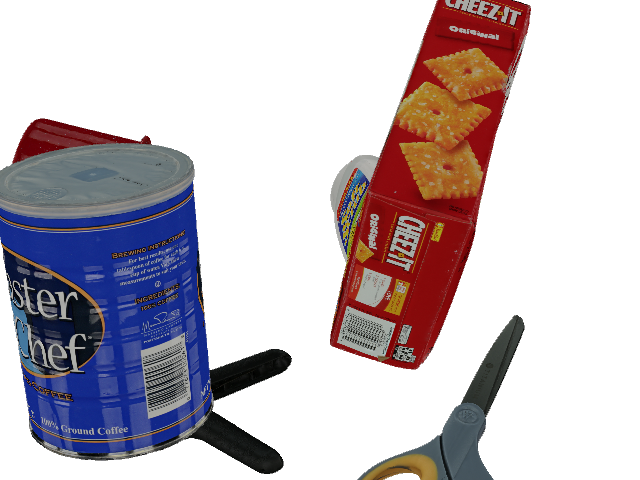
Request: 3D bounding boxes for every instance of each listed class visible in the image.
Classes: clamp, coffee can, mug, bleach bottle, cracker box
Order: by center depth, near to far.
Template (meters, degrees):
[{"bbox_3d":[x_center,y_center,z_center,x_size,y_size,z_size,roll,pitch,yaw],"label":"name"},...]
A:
[{"bbox_3d":[-0.113,0.029,0.568,0.103,0.140,0.103,-2,21,1],"label":"coffee can"},{"bbox_3d":[0.077,-0.044,0.724,0.072,0.213,0.164,18,-39,5],"label":"cracker box"},{"bbox_3d":[-0.171,-0.043,0.769,0.081,0.093,0.117,14,20,-2],"label":"mug"},{"bbox_3d":[-0.103,0.128,0.886,0.171,0.039,0.120,11,38,5],"label":"clamp"},{"bbox_3d":[0.049,-0.020,1.009,0.068,0.102,0.251,19,11,-15],"label":"bleach bottle"}]

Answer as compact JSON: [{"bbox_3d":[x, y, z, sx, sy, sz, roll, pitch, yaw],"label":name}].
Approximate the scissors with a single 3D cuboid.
[{"bbox_3d":[0.089,0.110,0.564,0.096,0.016,0.201,27,46,32],"label":"scissors"}]
